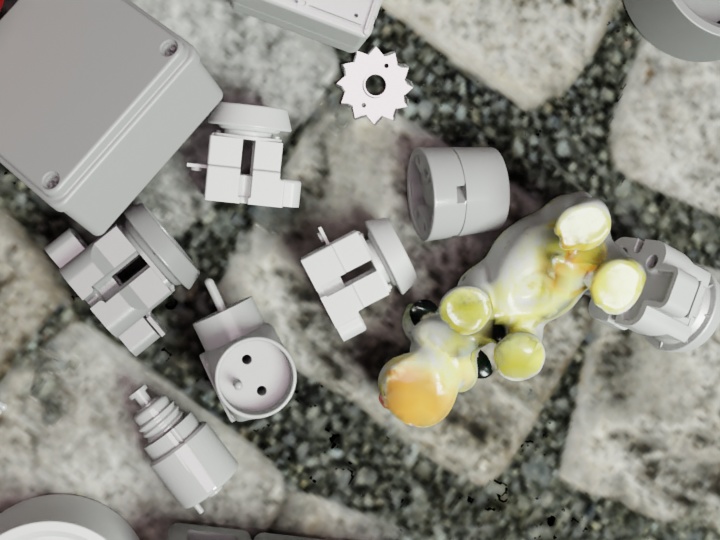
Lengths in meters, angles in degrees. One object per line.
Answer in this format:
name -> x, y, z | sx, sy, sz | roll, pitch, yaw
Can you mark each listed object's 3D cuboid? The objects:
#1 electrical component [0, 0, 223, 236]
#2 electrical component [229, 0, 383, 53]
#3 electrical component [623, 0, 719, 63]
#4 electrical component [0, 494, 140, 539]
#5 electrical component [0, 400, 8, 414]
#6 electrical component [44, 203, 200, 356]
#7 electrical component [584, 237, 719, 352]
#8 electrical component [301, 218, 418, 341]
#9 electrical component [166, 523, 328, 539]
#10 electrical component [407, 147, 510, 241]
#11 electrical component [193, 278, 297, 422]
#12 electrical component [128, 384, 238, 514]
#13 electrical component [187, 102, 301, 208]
electrical component -> -0.151, -0.094, 0.579 | 0.109, 0.056, 0.108 | 37, 83, 23
electrical component -> -0.034, -0.171, 0.617 | 0.096, 0.061, 0.061 | 19, 87, -9
electrical component -> 0.222, -0.187, 0.659 | 0.108, 0.060, 0.108 | 0, 90, -10
electrical component -> -0.171, 0.184, 0.595 | 0.108, 0.060, 0.108 | 0, 90, -10
electrical component -> -0.228, 0.059, 0.583 | 0.077, 0.066, 0.047 | 28, 86, -8
electrical component -> -0.128, 0.000, 0.604 | 0.057, 0.058, 0.078 | -40, 96, -5
electrical component -> 0.181, 0.016, 0.649 | 0.057, 0.078, 0.058 | 24, 85, -27
electrical component -> 0.000, 0.000, 0.631 | 0.055, 0.048, 0.066 | -27, 94, -1
electrical component -> -0.042, 0.202, 0.616 | 0.150, 0.062, 0.089 | 9, 89, -9
electrical component -> 0.058, -0.046, 0.636 | 0.047, 0.055, 0.055 | -5, 91, -13
electrical component -> -0.069, 0.041, 0.603 | 0.044, 0.077, 0.079 | -26, 94, -8
electrical component -> -0.104, 0.100, 0.616 | 0.040, 0.040, 0.078 | -37, 96, -7
electrical component -> -0.065, -0.067, 0.620 | 0.066, 0.048, 0.055 | 5, 97, -9
